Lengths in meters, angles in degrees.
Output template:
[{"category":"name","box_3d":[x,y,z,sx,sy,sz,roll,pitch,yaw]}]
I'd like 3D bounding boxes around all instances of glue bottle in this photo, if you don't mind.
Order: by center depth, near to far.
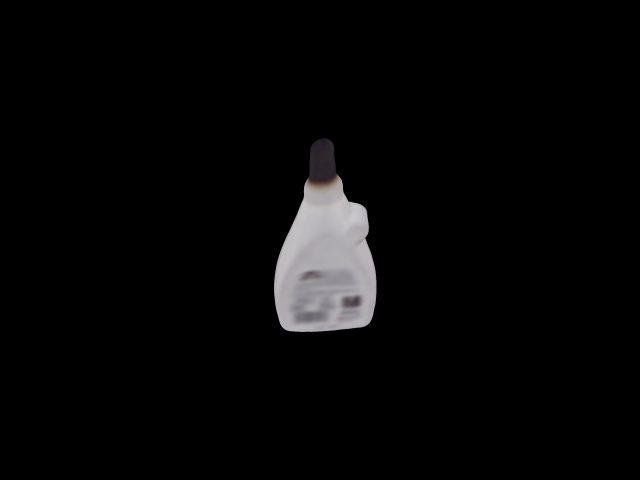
[{"category":"glue bottle","box_3d":[0.004,0.001,0.400,0.078,0.173,0.037,-3,47,-2]}]
